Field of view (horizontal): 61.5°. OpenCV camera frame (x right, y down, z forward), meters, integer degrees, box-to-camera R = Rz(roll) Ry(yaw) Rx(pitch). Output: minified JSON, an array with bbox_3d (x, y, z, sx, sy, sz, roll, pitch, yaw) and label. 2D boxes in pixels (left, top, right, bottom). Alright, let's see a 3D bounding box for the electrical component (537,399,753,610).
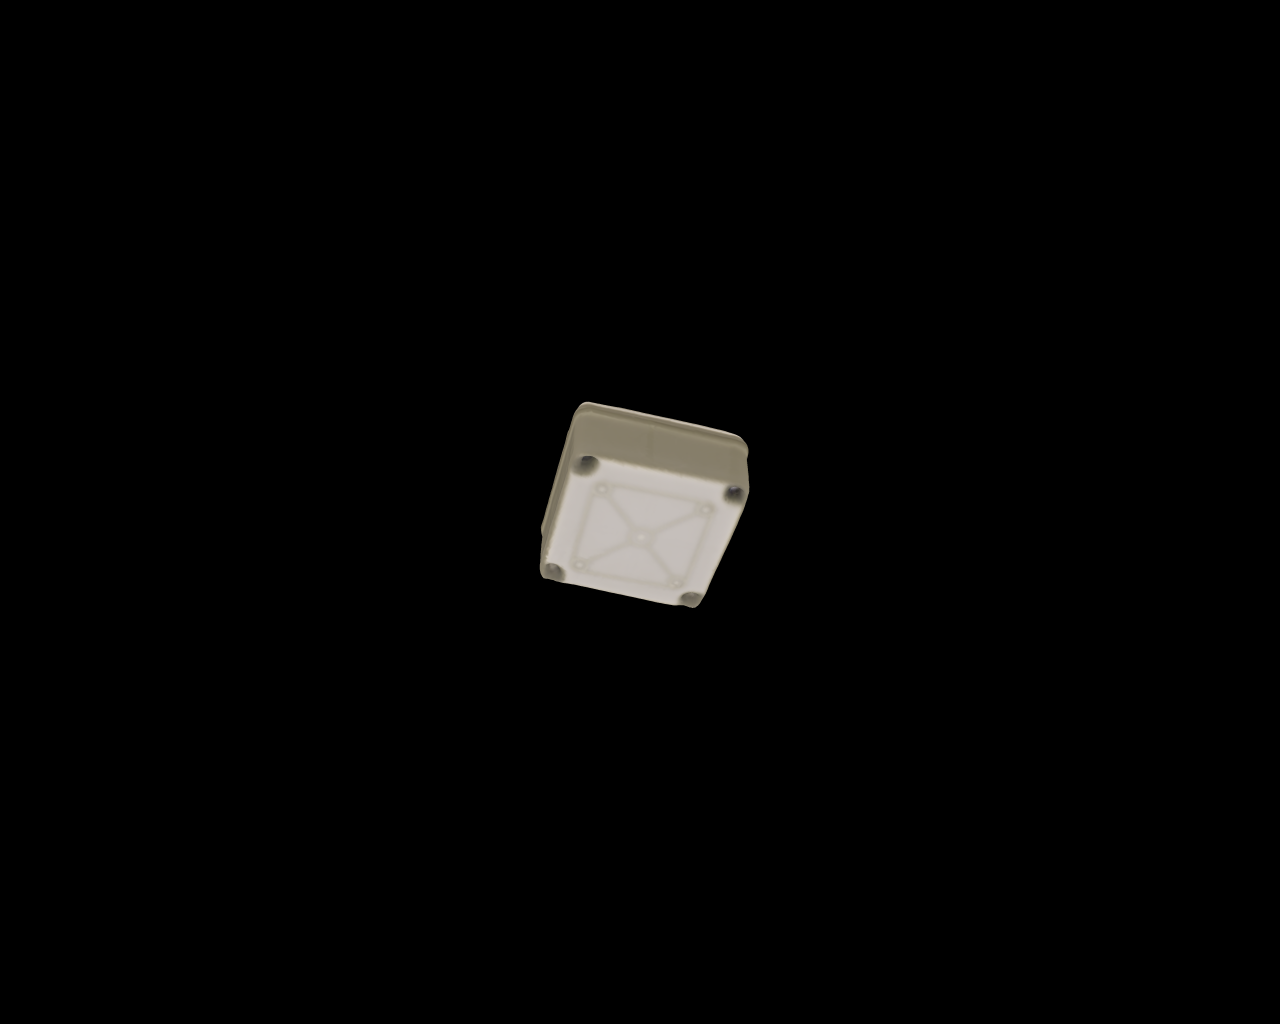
[{"bbox_3d":[0.001,-0.003,0.650,0.109,0.108,0.056,12,40,-10],"label":"electrical component"}]
